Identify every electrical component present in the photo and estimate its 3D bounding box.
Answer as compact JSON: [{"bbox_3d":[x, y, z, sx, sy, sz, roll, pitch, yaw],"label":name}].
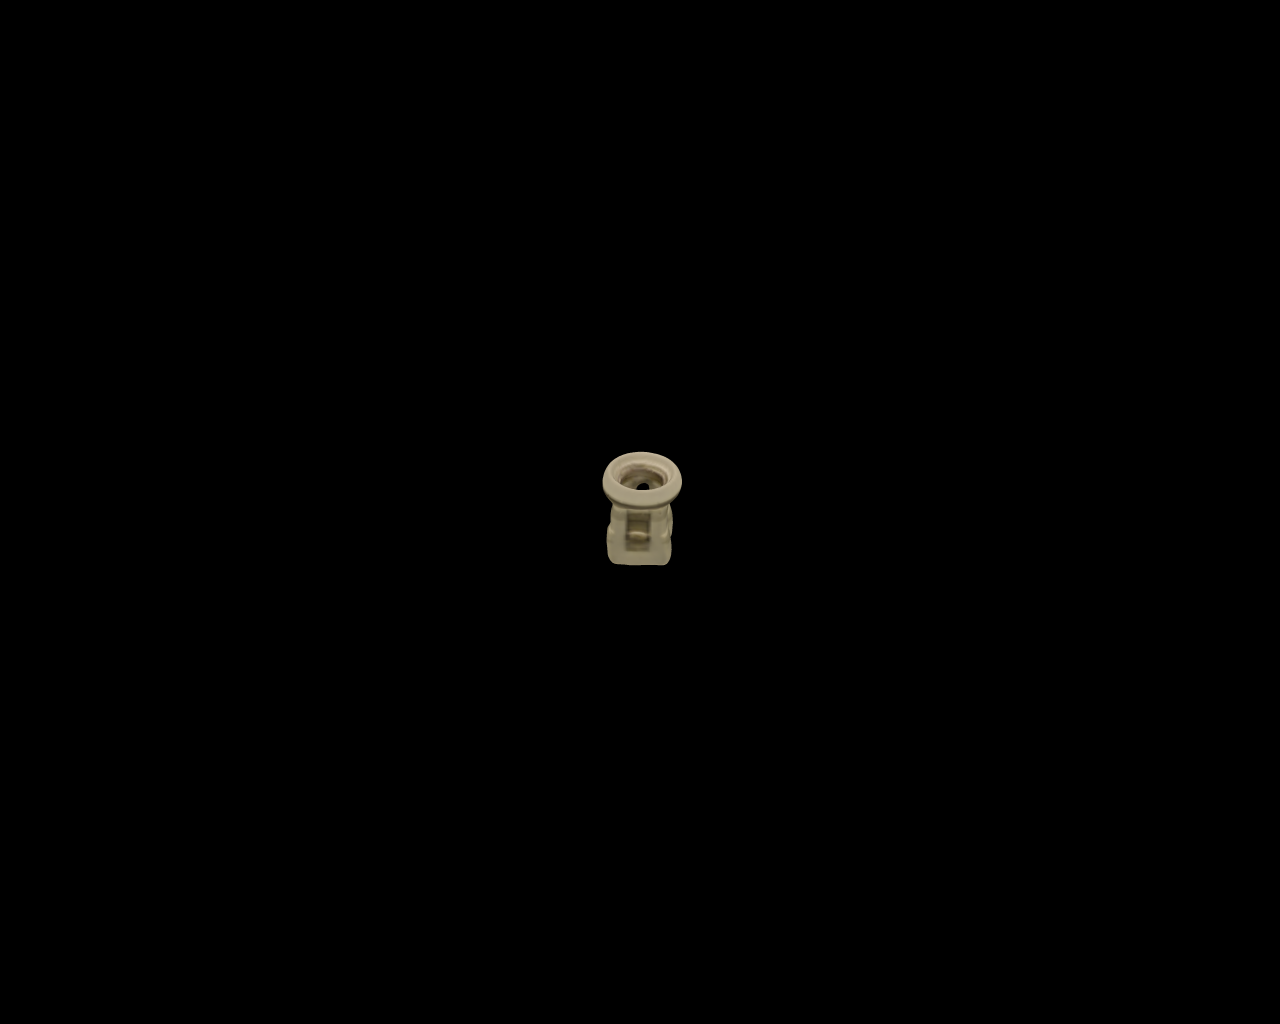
[{"bbox_3d":[0.001,-0.003,0.650,0.048,0.055,0.066,1,35,2],"label":"electrical component"}]
